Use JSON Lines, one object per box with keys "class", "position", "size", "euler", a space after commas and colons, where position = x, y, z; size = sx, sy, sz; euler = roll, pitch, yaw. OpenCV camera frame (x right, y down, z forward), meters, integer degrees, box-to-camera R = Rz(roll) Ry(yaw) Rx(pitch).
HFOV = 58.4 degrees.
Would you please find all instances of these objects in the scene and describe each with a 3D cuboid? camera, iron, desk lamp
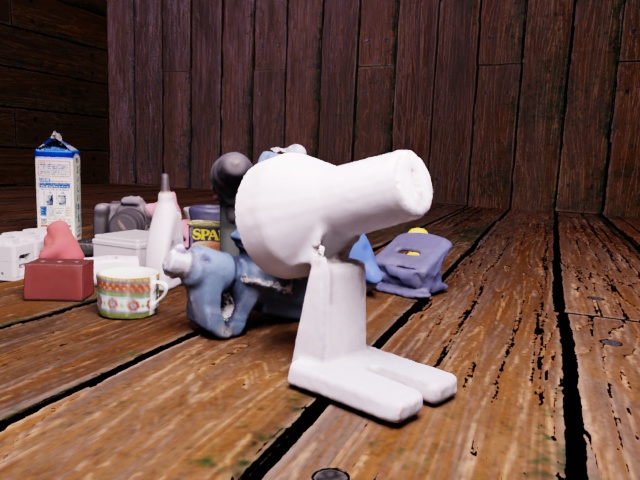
{"class": "camera", "position": [-0.447, -0.047, 1.296], "size": [0.143, 0.101, 0.136], "euler": [1, 8, -6]}
{"class": "iron", "position": [0.008, 0.003, 0.924], "size": [0.119, 0.141, 0.257], "euler": [-1, 9, -18]}
{"class": "desk lamp", "position": [0.023, 0.025, 0.522], "size": [0.202, 0.213, 0.118], "euler": [9, 11, 40]}

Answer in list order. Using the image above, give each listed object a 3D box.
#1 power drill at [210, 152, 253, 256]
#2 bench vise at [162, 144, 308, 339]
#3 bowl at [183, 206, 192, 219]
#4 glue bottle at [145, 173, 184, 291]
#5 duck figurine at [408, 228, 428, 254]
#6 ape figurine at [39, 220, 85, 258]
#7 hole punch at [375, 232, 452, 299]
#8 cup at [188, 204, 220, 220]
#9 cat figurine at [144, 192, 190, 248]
{"class": "power drill", "position": [-0.134, -0.030, 0.884], "size": [0.076, 0.208, 0.229], "euler": [0, 8, -12]}
{"class": "bench vise", "position": [-0.070, -0.003, 0.666], "size": [0.121, 0.220, 0.208], "euler": [8, 10, 34]}
{"class": "bowl", "position": [-0.250, -0.042, 1.405], "size": [0.167, 0.075, 0.167], "euler": [2, 8, 0]}
{"class": "glue bottle", "position": [-0.233, -0.014, 0.866], "size": [0.037, 0.173, 0.078], "euler": [4, 8, 11]}
{"class": "duck figurine", "position": [0.172, 0.022, 1.038], "size": [0.077, 0.086, 0.105], "euler": [8, 10, 36]}
{"class": "ape figurine", "position": [-0.413, 0.014, 0.911], "size": [0.076, 0.092, 0.078], "euler": [6, 9, 23]}
{"class": "hole punch", "position": [0.145, 0.037, 0.901], "size": [0.108, 0.091, 0.101], "euler": [9, 11, 40]}
{"class": "cup", "position": [-0.232, -0.027, 1.236], "size": [0.091, 0.095, 0.118], "euler": [4, 8, 9]}
{"class": "cat figurine", "position": [-0.321, -0.047, 1.271], "size": [0.127, 0.118, 0.067], "euler": [5, 9, 17]}
